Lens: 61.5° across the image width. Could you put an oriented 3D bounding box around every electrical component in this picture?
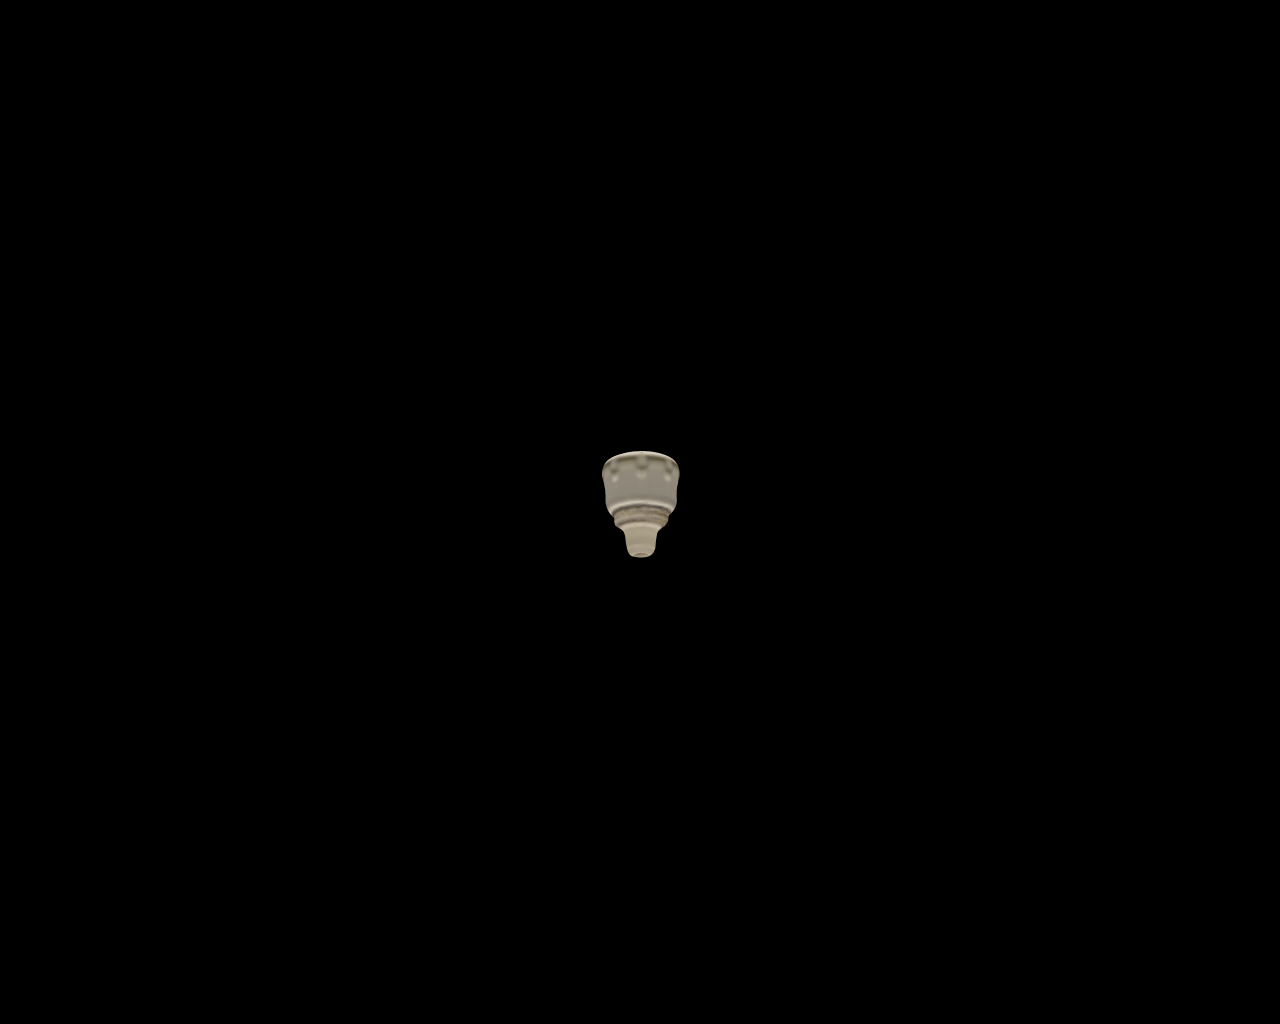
[{"bbox_3d":[0.001,-0.003,0.650,0.048,0.062,0.048,0,-16,0],"label":"electrical component"}]
